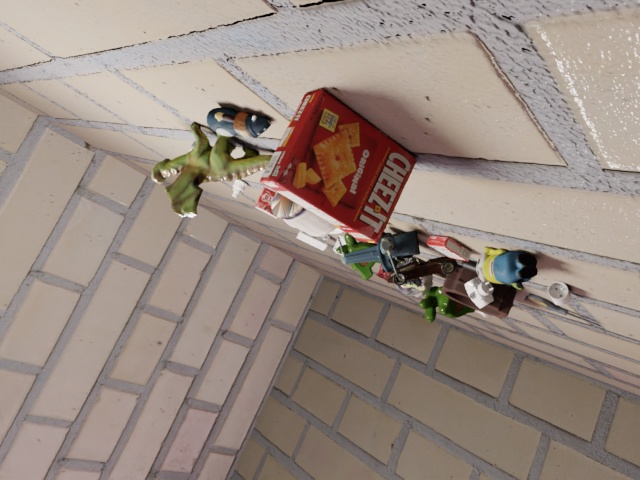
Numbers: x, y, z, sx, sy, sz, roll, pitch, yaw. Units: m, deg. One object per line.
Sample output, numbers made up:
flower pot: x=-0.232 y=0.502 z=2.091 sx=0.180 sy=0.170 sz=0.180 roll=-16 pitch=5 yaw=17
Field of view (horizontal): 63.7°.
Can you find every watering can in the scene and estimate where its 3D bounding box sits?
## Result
watering can: x=0.004 y=-0.074 z=1.479 sx=0.347 sy=0.105 sz=0.222 roll=-2 pitch=155 yaw=45

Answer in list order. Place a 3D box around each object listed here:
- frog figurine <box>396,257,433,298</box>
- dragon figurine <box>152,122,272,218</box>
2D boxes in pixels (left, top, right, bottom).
frog figurine: x=0.321 y=0.128 z=1.762 sx=0.139 sy=0.122 sz=0.158 roll=57 pitch=-169 yaw=18
dragon figurine: x=-0.274 y=-0.155 z=1.289 sx=0.413 sy=0.245 sz=0.120 roll=22 pitch=165 yaw=33
